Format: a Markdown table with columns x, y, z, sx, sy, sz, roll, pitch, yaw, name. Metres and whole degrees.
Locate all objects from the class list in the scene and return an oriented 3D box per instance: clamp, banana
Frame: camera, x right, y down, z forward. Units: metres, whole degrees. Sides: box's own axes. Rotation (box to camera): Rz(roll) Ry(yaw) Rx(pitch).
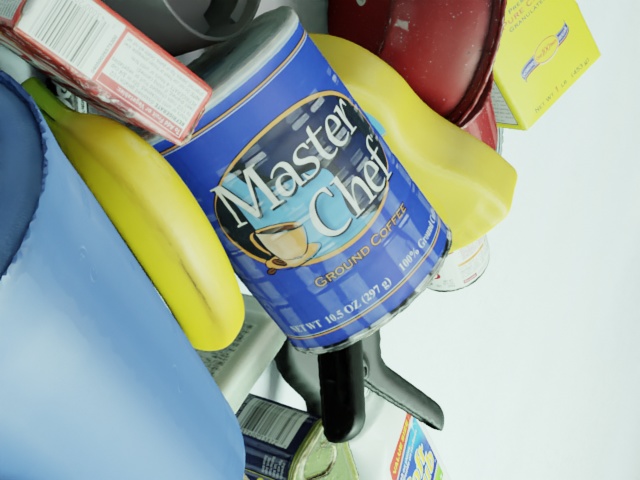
| x | y | z | sx | sy | sz | roll | pitch | yaw | name |
| --- | --- | --- | --- | --- | --- | --- | --- | --- | --- |
| -0.004 | 0.001 | 0.651 | 0.164 | 0.036 | 0.209 | 51 | 34 | -15 | clamp |
| 0.008 | 0.096 | 0.709 | 0.120 | 0.039 | 0.171 | -42 | 112 | -28 | clamp |
| -0.068 | 0.004 | 0.492 | 0.037 | 0.070 | 0.197 | -37 | 139 | -11 | banana |

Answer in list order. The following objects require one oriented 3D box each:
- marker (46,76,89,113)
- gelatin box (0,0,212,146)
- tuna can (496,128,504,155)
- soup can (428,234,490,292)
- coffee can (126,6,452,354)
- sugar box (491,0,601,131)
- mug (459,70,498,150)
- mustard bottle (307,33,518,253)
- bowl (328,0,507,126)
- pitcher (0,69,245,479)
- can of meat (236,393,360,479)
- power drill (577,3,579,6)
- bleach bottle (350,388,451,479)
| x | y | z | sx | sy | sz | roll | pitch | yaw | name |
| --- | --- | --- | --- | --- | --- | --- | --- | --- | --- |
| -0.114 | -0.075 | 0.477 | 0.020 | 0.020 | 0.121 | -29 | 127 | -54 | marker |
| -0.096 | -0.076 | 0.425 | 0.089 | 0.073 | 0.030 | 35 | 83 | -43 | gelatin box |
| 0.121 | -0.071 | 0.885 | 0.086 | 0.034 | 0.086 | -33 | 129 | -52 | tuna can |
| 0.090 | -0.014 | 0.819 | 0.068 | 0.069 | 0.102 | -61 | 149 | -26 | soup can |
| -0.015 | -0.028 | 0.529 | 0.140 | 0.103 | 0.102 | 52 | 51 | -19 | coffee can |
| 0.126 | -0.174 | 0.756 | 0.093 | 0.048 | 0.176 | -45 | 122 | -17 | sugar box |
| 0.077 | -0.098 | 0.753 | 0.081 | 0.093 | 0.117 | 58 | 15 | -60 | mug |
| 0.017 | -0.064 | 0.611 | 0.191 | 0.096 | 0.058 | 35 | 56 | -24 | mustard bottle |
| 0.047 | -0.142 | 0.642 | 0.055 | 0.162 | 0.162 | 1 | 104 | -24 | bowl |
| -0.116 | 0.044 | 0.427 | 0.149 | 0.145 | 0.242 | -52 | 149 | -17 | pitcher |
| -0.029 | 0.140 | 0.652 | 0.057 | 0.084 | 0.102 | -54 | 144 | -34 | can of meat |
| 0.159 | -0.211 | 0.872 | 0.187 | 0.057 | 0.184 | 34 | 75 | -57 | power drill |
| 0.048 | 0.181 | 0.835 | 0.102 | 0.068 | 0.250 | -60 | 145 | -29 | bleach bottle |
